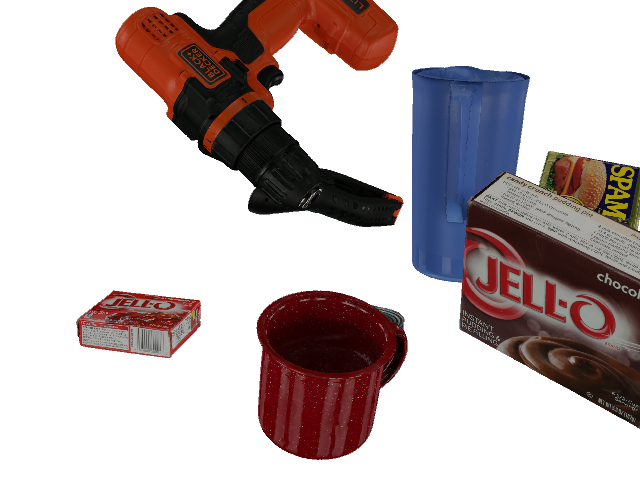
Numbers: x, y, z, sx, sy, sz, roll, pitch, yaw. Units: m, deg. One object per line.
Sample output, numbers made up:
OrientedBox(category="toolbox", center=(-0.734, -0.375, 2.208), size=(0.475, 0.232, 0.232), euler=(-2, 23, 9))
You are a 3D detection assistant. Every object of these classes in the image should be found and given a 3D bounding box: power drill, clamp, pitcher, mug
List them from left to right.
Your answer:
OrientedBox(category="power drill", center=(-0.027, -0.125, 0.779), size=(0.187, 0.184, 0.057), euler=(-39, -10, -37))
OrientedBox(category="clamp", center=(-0.007, -0.046, 1.032), size=(0.209, 0.036, 0.165), euler=(15, 19, -23))
OrientedBox(category="mug", center=(0.010, 0.090, 0.732), size=(0.117, 0.081, 0.093), euler=(-17, 40, -32))
OrientedBox(category="pitcher", center=(0.164, -0.077, 1.233), size=(0.149, 0.243, 0.145), euler=(-8, 18, -33))

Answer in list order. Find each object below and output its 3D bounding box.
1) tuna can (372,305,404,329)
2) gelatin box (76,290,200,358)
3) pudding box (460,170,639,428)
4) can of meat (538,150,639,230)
OrientedBox(category="tuna can", center=(0.049, 0.100, 1.173), size=(0.086, 0.034, 0.086), euler=(1, 15, 0))
OrientedBox(category="gelatin box", center=(-0.161, 0.073, 0.950), size=(0.089, 0.030, 0.073), euler=(6, 19, 14))
OrientedBox(category="pudding box", center=(0.124, 0.028, 0.527), size=(0.114, 0.090, 0.039), euler=(27, 50, 30))
OrientedBox(category="can of meat", center=(0.222, -0.026, 0.891), size=(0.084, 0.057, 0.102), euler=(12, 45, 14))
